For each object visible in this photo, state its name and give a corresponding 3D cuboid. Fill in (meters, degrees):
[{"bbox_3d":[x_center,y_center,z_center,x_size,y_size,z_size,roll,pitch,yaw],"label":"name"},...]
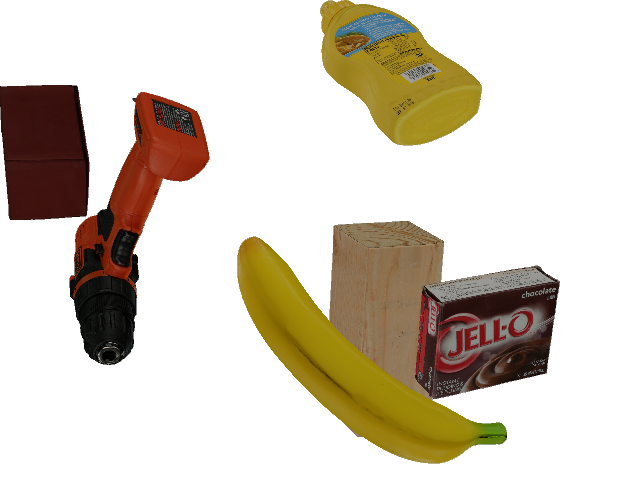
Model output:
[{"bbox_3d":[0.012,0.068,0.612,0.198,0.037,0.069,39,23,17],"label":"banana"},{"bbox_3d":[0.136,0.074,0.874,0.113,0.090,0.039,-10,30,-23],"label":"pudding box"},{"bbox_3d":[-0.155,-0.013,0.878,0.057,0.188,0.184,18,27,-26],"label":"power drill"},{"bbox_3d":[-0.182,-0.058,0.700,0.051,0.078,0.053,-4,-44,-17],"label":"foam brick"},{"bbox_3d":[0.056,-0.168,0.987,0.096,0.058,0.192,-25,52,-20],"label":"mustard bottle"},{"bbox_3d":[0.066,0.091,1.131,0.090,0.206,0.091,-4,17,-21],"label":"wood block"}]
